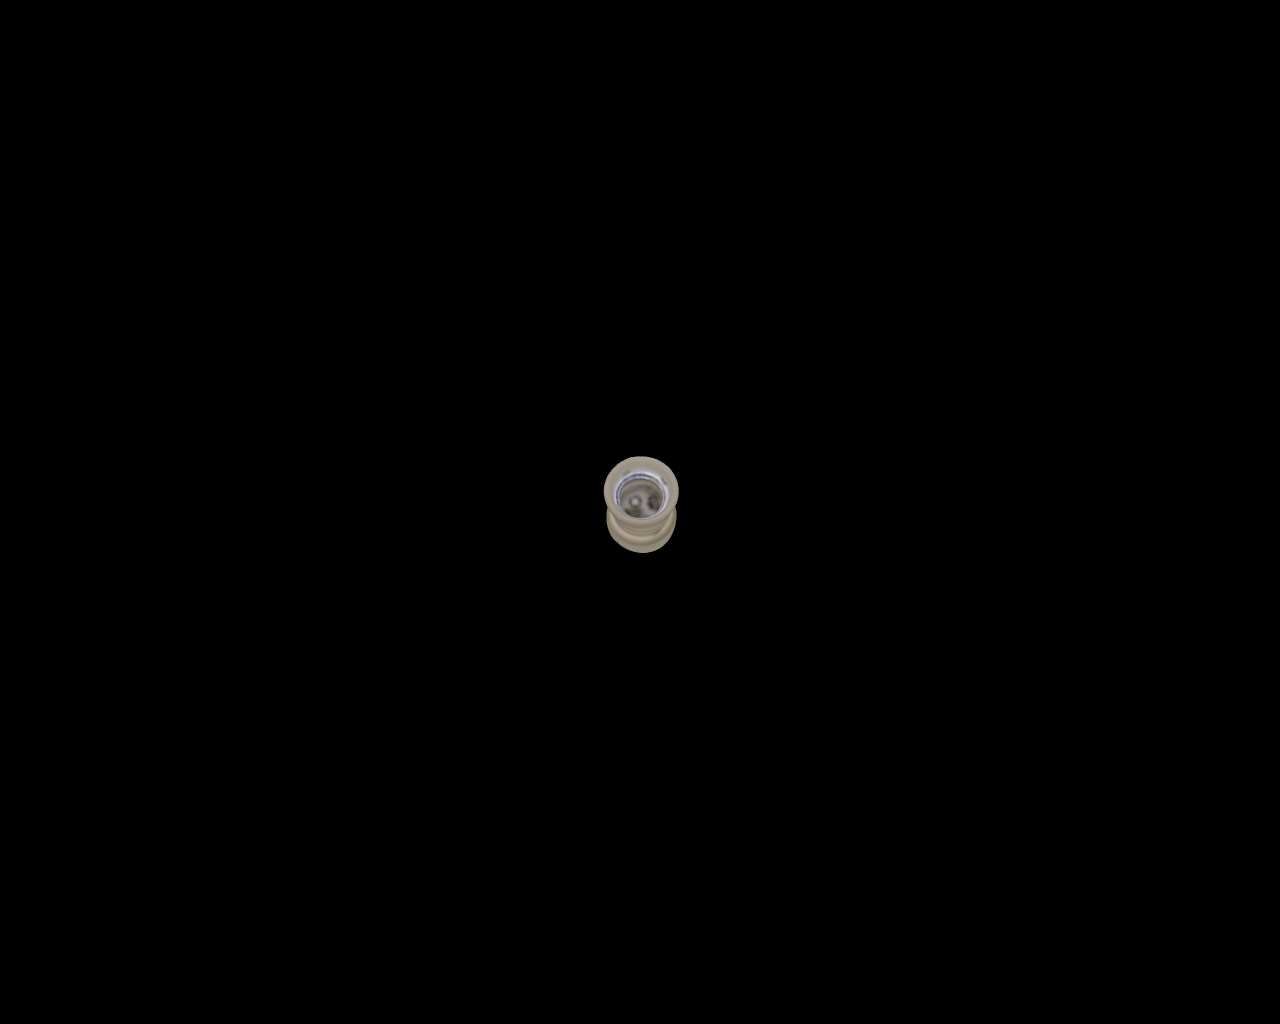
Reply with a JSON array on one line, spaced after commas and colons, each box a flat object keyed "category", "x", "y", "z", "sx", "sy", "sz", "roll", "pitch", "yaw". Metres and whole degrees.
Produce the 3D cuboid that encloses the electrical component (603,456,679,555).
[{"category": "electrical component", "x": 0.001, "y": -0.003, "z": 0.650, "sx": 0.045, "sy": 0.045, "sz": 0.055, "roll": 0, "pitch": -24, "yaw": 0}]
